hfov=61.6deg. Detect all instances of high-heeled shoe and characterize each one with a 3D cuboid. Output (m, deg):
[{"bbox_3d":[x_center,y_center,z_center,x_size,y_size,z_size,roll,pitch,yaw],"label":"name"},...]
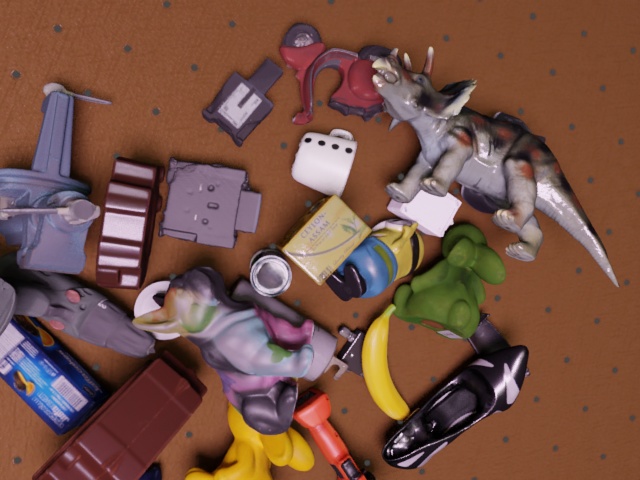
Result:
[{"bbox_3d":[0.191,0.239,0.780,0.145,0.086,0.248,8,121,-41],"label":"high-heeled shoe"}]

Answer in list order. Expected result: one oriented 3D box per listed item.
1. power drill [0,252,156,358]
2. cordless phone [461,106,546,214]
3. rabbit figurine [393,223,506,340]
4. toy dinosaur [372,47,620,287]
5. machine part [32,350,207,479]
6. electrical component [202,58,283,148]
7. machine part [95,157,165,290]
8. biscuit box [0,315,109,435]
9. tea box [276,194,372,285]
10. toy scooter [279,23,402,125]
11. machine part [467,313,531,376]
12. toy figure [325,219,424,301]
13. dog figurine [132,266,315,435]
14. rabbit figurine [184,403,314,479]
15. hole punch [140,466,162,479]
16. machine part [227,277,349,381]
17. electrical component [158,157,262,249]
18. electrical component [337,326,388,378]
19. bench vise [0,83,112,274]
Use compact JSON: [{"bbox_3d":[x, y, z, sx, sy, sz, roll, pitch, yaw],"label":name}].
[{"bbox_3d":[-0.329,0.080,0.643,0.232,0.207,0.086,28,93,12],"label":"power drill"},{"bbox_3d":[0.226,-0.134,0.814,0.184,0.089,0.146,25,90,1],"label":"cordless phone"},{"bbox_3d":[0.193,0.046,0.785,0.121,0.159,0.170,21,74,-1],"label":"rabbit figurine"},{"bbox_3d":[0.232,-0.103,0.718,0.405,0.131,0.192,28,78,-2],"label":"toy dinosaur"},{"bbox_3d":[-0.249,0.244,0.663,0.087,0.201,0.201,46,43,-4],"label":"machine part"},{"bbox_3d":[-0.104,-0.198,0.756,0.075,0.048,0.119,36,86,-10],"label":"electrical component"},{"bbox_3d":[-0.239,-0.020,0.684,0.056,0.179,0.179,9,92,-13],"label":"machine part"},{"bbox_3d":[-0.374,0.160,0.703,0.203,0.063,0.059,44,84,2],"label":"biscuit box"},{"bbox_3d":[-0.001,-0.002,0.722,0.068,0.169,0.098,43,84,-5],"label":"tea box"},{"bbox_3d":[0.024,-0.217,0.765,0.184,0.075,0.135,15,90,-7],"label":"toy scooter"},{"bbox_3d":[0.272,0.179,0.851,0.084,0.039,0.138,-33,100,-1],"label":"machine part"},{"bbox_3d":[0.081,0.031,0.755,0.180,0.082,0.089,-37,128,-47],"label":"toy figure"},{"bbox_3d":[-0.122,0.136,0.678,0.219,0.108,0.191,18,111,-1],"label":"dog figurine"},{"bbox_3d":[-0.098,0.292,0.742,0.162,0.121,0.173,-9,61,27],"label":"rabbit figurine"},{"bbox_3d":[-0.257,0.374,0.725,0.092,0.142,0.116,41,100,-8],"label":"hole punch"},{"bbox_3d":[-0.063,0.128,0.768,0.243,0.079,0.079,33,87,-9],"label":"machine part"},{"bbox_3d":[-0.151,-0.049,0.753,0.134,0.058,0.114,8,94,-10],"label":"electrical component"},{"bbox_3d":[0.056,0.172,0.817,0.094,0.021,0.063,38,87,-18],"label":"electrical component"},{"bbox_3d":[-0.331,-0.081,0.656,0.129,0.224,0.240,10,80,-34],"label":"bench vise"}]
